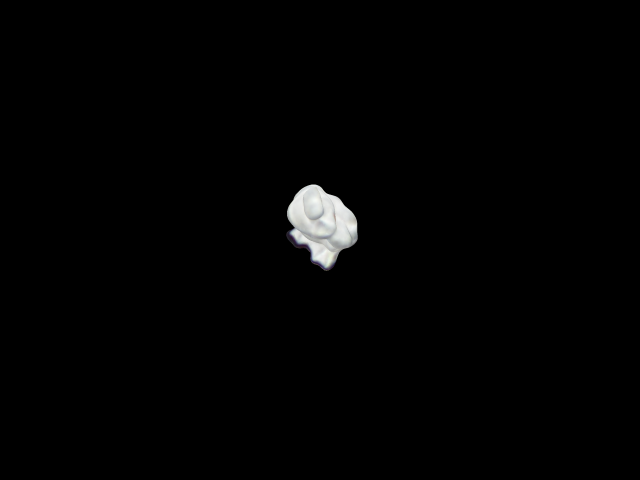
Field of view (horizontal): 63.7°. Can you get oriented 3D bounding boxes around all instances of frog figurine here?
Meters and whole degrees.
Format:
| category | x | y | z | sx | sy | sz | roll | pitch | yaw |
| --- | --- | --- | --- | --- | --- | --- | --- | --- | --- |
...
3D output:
| category | x | y | z | sx | sy | sz | roll | pitch | yaw |
| --- | --- | --- | --- | --- | --- | --- | --- | --- | --- |
| frog figurine | 0.003 | -0.043 | 0.850 | 0.123 | 0.140 | 0.155 | -17 | -37 | -13 |
